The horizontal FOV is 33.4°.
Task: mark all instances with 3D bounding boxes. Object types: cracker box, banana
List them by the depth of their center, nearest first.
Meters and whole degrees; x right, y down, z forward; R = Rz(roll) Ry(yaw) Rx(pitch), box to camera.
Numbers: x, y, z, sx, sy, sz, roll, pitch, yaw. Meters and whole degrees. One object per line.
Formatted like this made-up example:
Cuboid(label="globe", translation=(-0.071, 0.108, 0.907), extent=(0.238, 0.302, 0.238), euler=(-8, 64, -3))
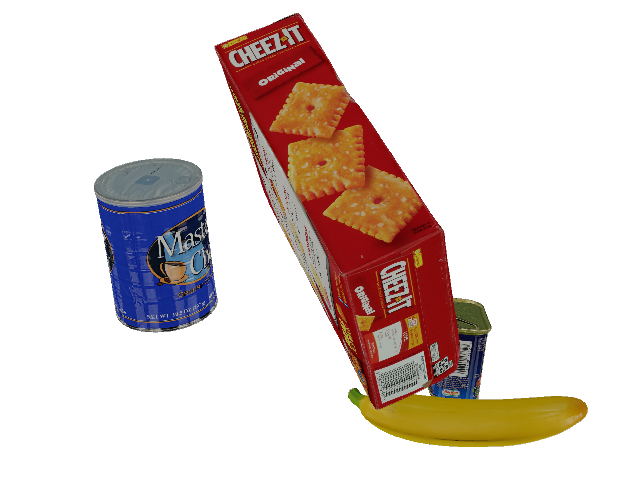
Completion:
Cuboid(label="cracker box", translation=(0.013, -0.021, 0.705), extent=(0.072, 0.214, 0.164), euler=(-24, -37, -6))
Cuboid(label="banana", translation=(0.118, 0.139, 0.861), extent=(0.198, 0.037, 0.069), euler=(4, 26, 7))

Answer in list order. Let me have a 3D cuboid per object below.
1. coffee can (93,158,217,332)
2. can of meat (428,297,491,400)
Cuboid(label="coffee can", translation=(-0.159, 0.003, 1.040), extent=(0.103, 0.140, 0.103), euler=(-4, 26, 2))
Cuboid(label="can of meat", translation=(0.143, 0.116, 1.128), extent=(0.057, 0.084, 0.102), euler=(6, 15, 0))
